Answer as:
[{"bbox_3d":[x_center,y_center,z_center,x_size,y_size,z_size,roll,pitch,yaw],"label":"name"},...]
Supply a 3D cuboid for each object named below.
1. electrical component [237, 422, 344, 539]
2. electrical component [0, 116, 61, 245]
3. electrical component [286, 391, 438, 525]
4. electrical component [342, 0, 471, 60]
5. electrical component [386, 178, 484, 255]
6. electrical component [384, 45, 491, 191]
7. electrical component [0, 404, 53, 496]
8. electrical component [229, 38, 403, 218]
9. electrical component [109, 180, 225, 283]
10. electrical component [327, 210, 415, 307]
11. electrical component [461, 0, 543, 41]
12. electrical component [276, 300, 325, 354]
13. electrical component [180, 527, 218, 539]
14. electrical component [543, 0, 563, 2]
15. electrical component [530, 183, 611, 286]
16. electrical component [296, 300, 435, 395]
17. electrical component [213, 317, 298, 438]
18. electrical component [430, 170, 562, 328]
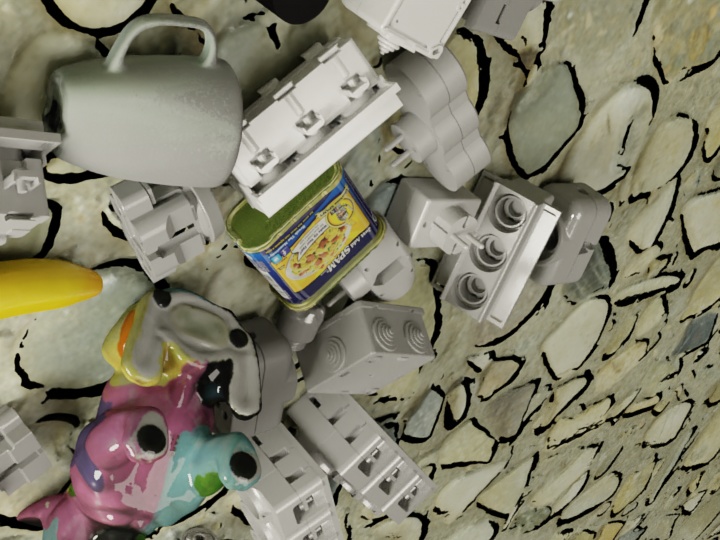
[{"bbox_3d":[-0.069,0.216,0.979,0.062,0.089,0.150,-32,140,-19],"label":"electrical component"},{"bbox_3d":[-0.237,-0.051,0.593,0.121,0.063,0.079,1,163,-44],"label":"electrical component"},{"bbox_3d":[0.001,0.172,1.006,0.062,0.089,0.150,-44,142,-5],"label":"electrical component"},{"bbox_3d":[0.034,-0.194,0.738,0.062,0.061,0.096,15,112,-47],"label":"electrical component"},{"bbox_3d":[0.072,-0.038,0.899,0.066,0.077,0.047,-3,125,-42],"label":"electrical component"},{"bbox_3d":[0.049,-0.109,0.835,0.074,0.052,0.138,-40,142,-9],"label":"electrical component"},{"bbox_3d":[-0.258,0.135,0.764,0.055,0.048,0.066,-38,142,-24],"label":"electrical component"},{"bbox_3d":[-0.041,-0.102,0.741,0.121,0.079,0.063,-41,113,-8],"label":"electrical component"},{"bbox_3d":[-0.129,-0.036,0.727,0.057,0.058,0.078,-29,139,-17],"label":"electrical component"},{"bbox_3d":[0.000,0.000,0.892,0.079,0.043,0.077,-40,142,-6],"label":"electrical component"},{"bbox_3d":[0.105,-0.221,0.790,0.056,0.050,0.089,3,121,-44],"label":"electrical component"},{"bbox_3d":[-0.054,0.050,0.892,0.035,0.035,0.061,-1,125,-43],"label":"electrical component"},{"bbox_3d":[-0.151,0.270,0.991,0.044,0.044,0.065,-13,126,-37],"label":"electrical component"},{"bbox_3d":[0.147,-0.242,0.820,0.040,0.040,0.078,-14,131,-35],"label":"electrical component"},{"bbox_3d":[0.190,-0.034,1.034,0.059,0.054,0.095,-5,126,-41],"label":"electrical component"},{"bbox_3d":[0.004,0.070,0.923,0.100,0.048,0.100,-33,153,34],"label":"electrical component"},{"bbox_3d":[-0.091,0.089,0.875,0.059,0.054,0.095,-16,133,-34],"label":"electrical component"},{"bbox_3d":[0.126,-0.021,0.975,0.063,0.079,0.121,-25,142,-60],"label":"electrical component"}]
